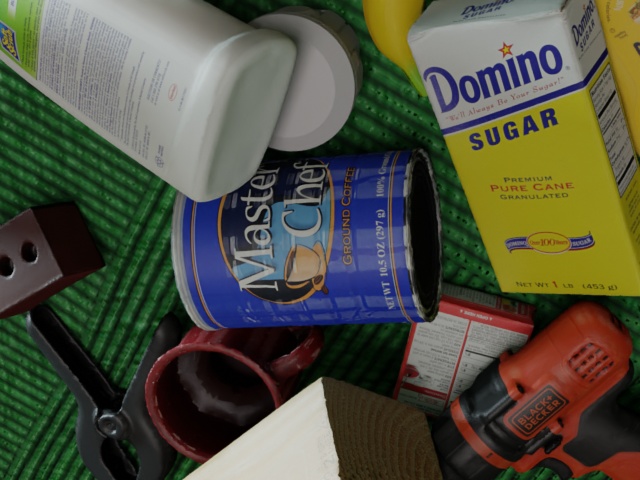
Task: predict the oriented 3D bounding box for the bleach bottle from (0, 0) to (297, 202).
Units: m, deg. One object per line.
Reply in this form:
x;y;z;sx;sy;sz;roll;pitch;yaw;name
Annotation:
-0.136;-0.126;0.611;0.251;0.067;0.103;34;125;20;bleach bottle

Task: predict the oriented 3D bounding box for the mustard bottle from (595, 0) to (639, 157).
0.202;-0.085;0.565;0.096;0.058;0.191;-30;104;28;mustard bottle

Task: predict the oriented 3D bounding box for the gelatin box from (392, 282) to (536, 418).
0.091;0.075;0.686;0.073;0.030;0.089;15;117;7;gelatin box

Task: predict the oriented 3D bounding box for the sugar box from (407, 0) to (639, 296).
0.120;-0.050;0.582;0.094;0.048;0.176;-1;128;39;sugar box

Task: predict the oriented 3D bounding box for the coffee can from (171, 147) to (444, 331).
-0.004;0.001;0.637;0.140;0.102;0.103;-3;113;16;coffee can

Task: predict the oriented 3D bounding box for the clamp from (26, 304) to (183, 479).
-0.154;0.119;0.771;0.120;0.039;0.171;13;115;22;clamp

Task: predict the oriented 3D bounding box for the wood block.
-0.028;0.180;0.654;0.090;0.090;0.206;24;130;-36;wood block

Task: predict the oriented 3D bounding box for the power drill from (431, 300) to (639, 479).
0.160;0.149;0.663;0.187;0.057;0.185;39;112;-15;power drill

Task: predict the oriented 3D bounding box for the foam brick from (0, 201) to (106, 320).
-0.196;0.014;0.718;0.078;0.051;0.053;-29;86;23;foam brick

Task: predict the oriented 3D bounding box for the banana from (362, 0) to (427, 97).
0.071;-0.175;0.576;0.069;0.037;0.198;17;122;-18;banana

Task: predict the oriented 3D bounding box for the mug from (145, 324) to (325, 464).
-0.047;0.084;0.699;0.117;0.081;0.093;-29;104;25;mug
